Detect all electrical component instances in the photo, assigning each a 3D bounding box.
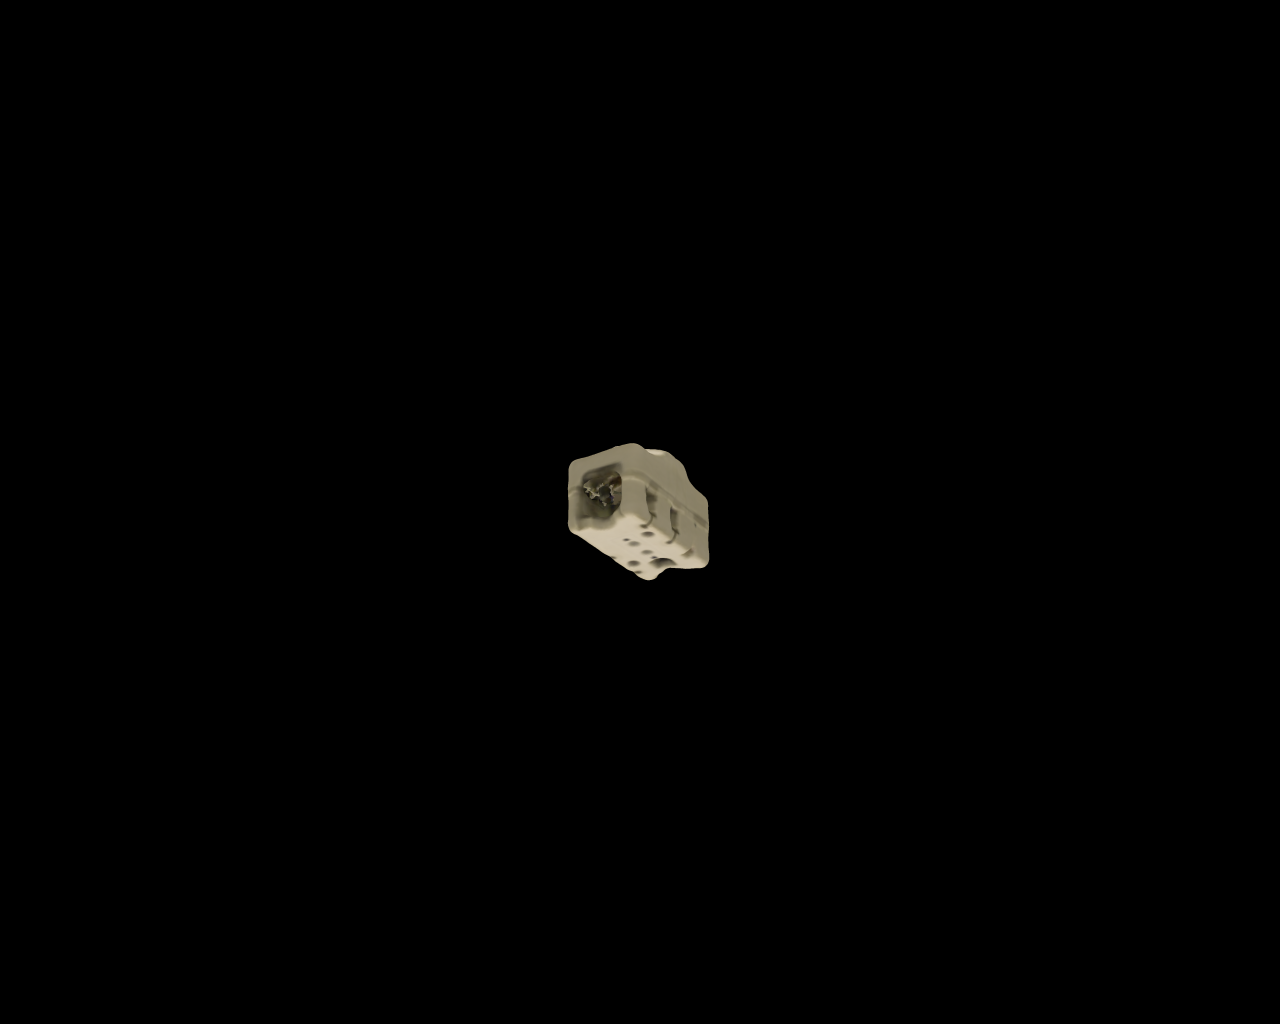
[{"bbox_3d":[0.001,-0.003,0.650,0.050,0.056,0.089,-16,-31,28],"label":"electrical component"}]
